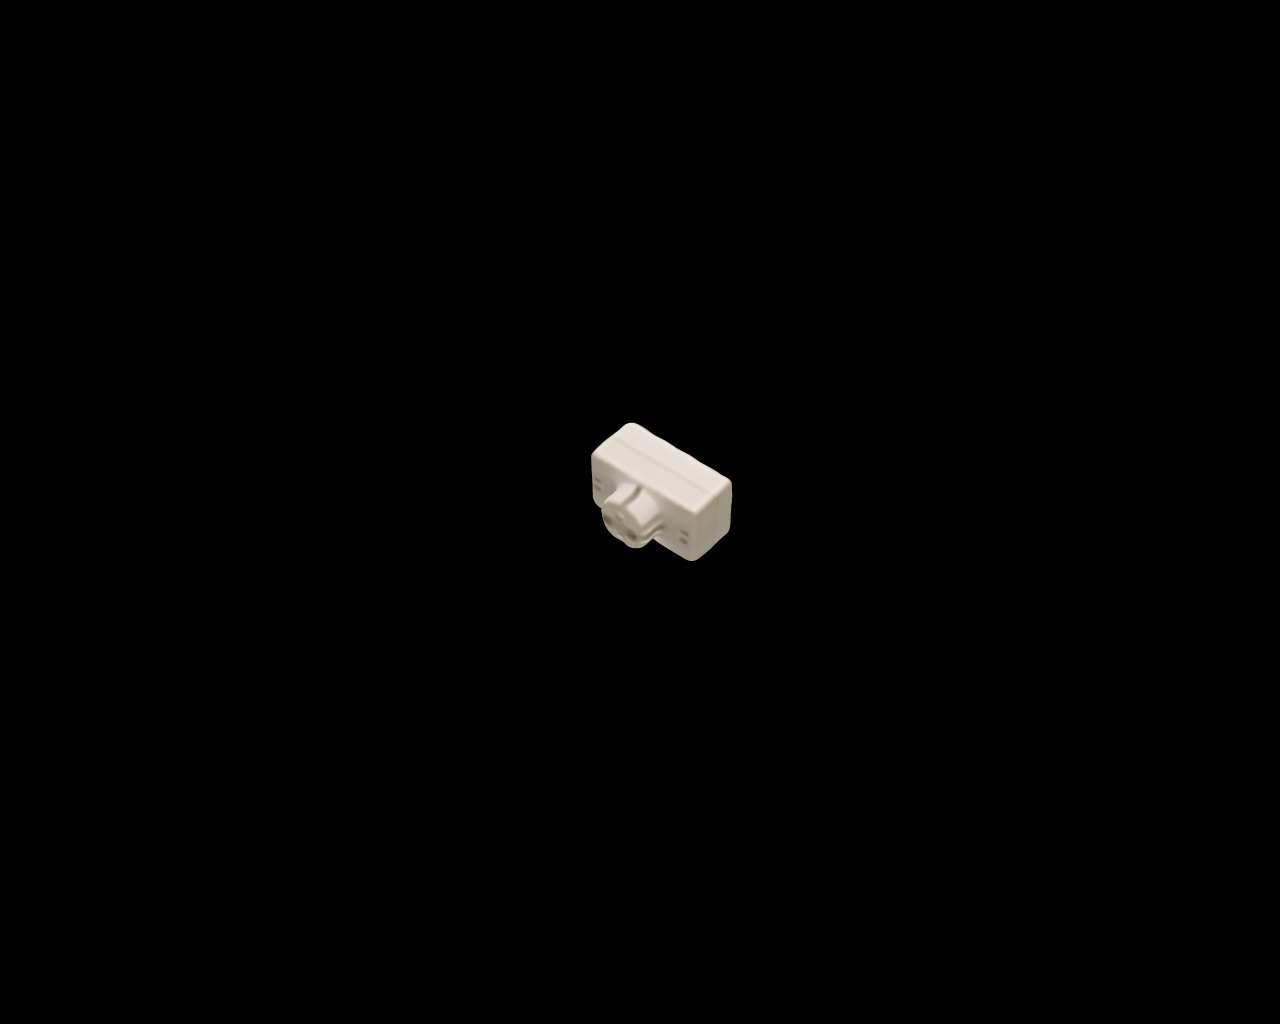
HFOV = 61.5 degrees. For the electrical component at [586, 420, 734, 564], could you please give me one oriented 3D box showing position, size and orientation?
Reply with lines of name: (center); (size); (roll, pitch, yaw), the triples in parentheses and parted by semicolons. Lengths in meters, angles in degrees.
electrical component: (0.001, -0.003, 0.650); (0.083, 0.047, 0.076); (32, 54, 27)
